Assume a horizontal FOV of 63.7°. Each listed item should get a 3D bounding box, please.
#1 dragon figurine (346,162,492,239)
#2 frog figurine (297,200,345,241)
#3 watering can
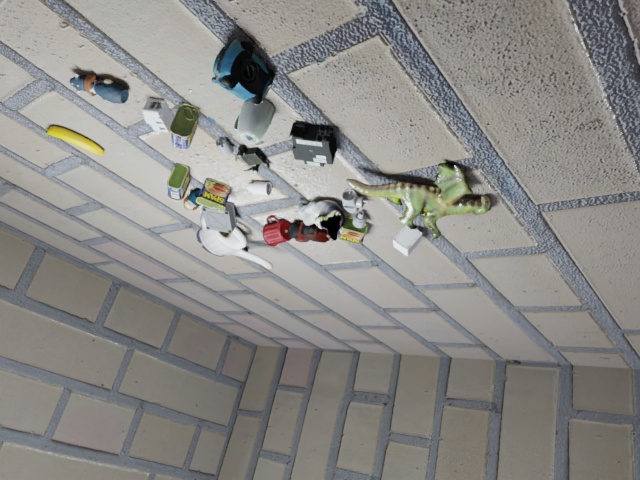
[{"bbox_3d":[0.301,-0.140,1.434,0.408,0.125,0.238,22,137,-19],"label":"dragon figurine"},{"bbox_3d":[0.005,-0.086,1.718,0.136,0.122,0.162,24,-169,-37],"label":"frog figurine"},{"bbox_3d":[-0.362,0.018,2.078,0.344,0.106,0.222,46,143,-18],"label":"watering can"}]
